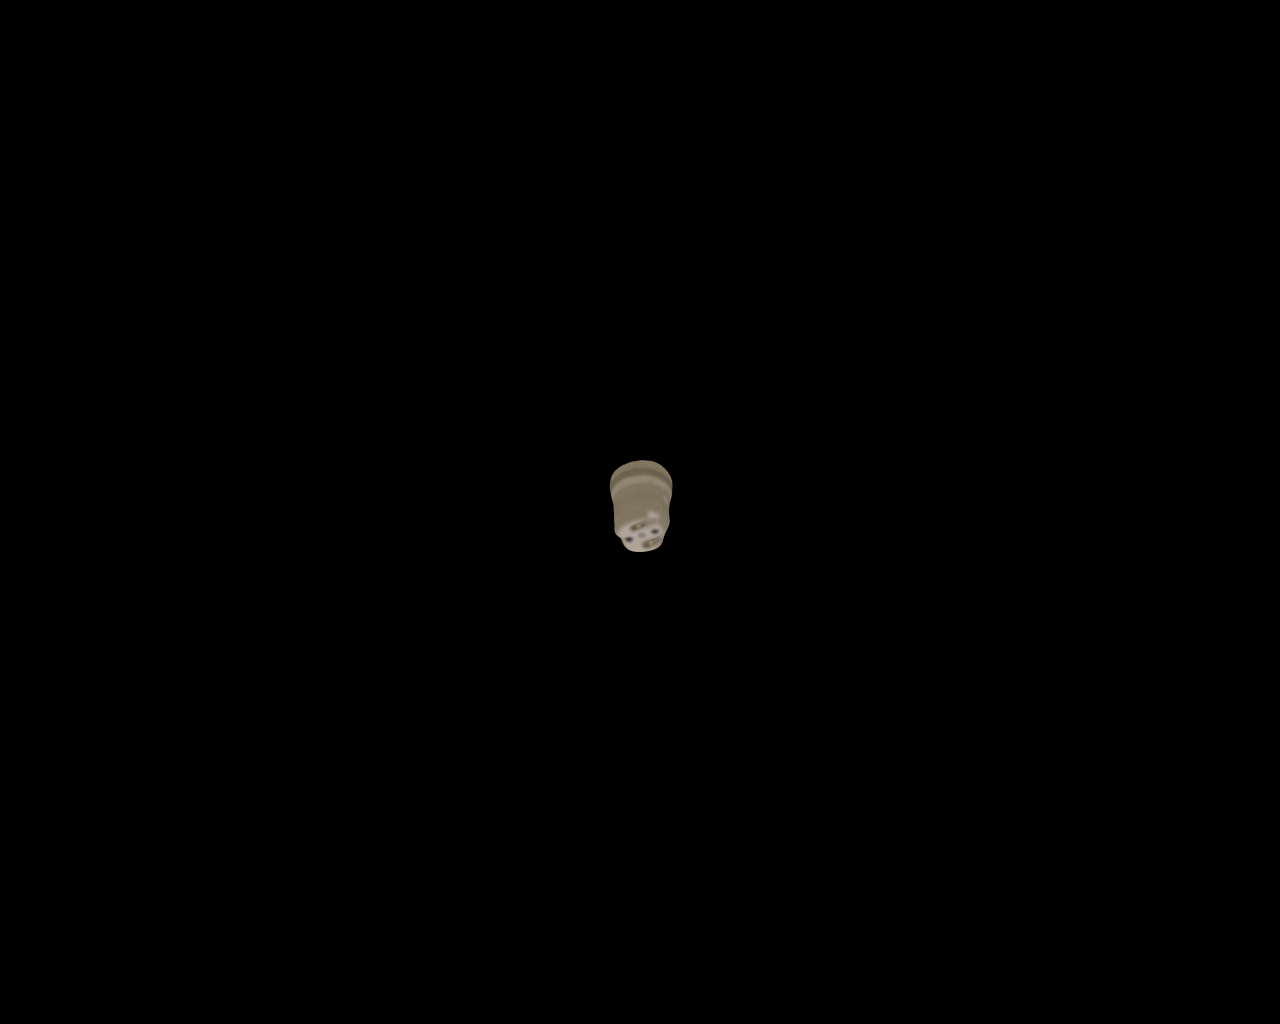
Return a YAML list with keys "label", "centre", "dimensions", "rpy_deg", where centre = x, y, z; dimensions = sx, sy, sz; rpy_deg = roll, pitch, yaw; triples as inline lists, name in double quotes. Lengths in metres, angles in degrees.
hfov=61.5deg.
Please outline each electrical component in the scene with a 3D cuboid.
- label: "electrical component"
  centre: [0.001, -0.003, 0.650]
  dimensions: [0.040, 0.046, 0.040]
  rpy_deg: [0, -40, 0]
